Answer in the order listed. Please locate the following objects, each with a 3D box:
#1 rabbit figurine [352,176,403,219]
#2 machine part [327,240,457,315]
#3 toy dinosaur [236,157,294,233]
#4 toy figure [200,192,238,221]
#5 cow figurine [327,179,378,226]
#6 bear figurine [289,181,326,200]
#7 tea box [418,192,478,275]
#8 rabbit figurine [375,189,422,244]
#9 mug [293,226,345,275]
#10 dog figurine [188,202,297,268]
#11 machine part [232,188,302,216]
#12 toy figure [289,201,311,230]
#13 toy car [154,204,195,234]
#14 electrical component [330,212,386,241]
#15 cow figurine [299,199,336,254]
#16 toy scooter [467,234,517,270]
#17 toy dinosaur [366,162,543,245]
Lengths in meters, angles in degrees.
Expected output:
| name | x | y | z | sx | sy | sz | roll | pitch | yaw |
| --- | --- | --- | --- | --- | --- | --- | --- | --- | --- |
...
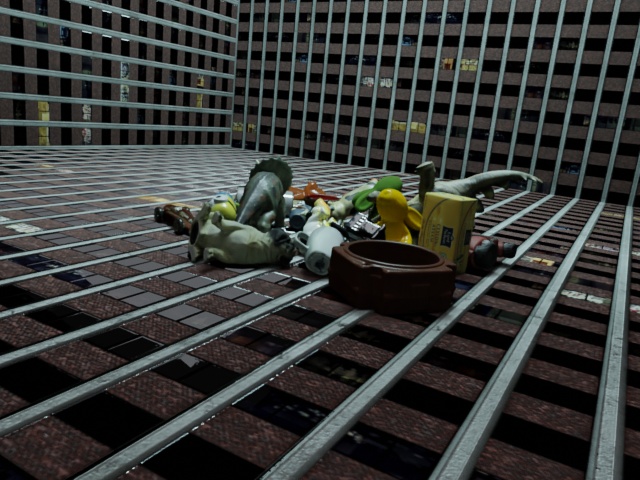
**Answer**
| name | x | y | z | sx | sy | sz | roll | pitch | yaw |
| --- | --- | --- | --- | --- | --- | --- | --- | --- | --- |
| rabbit figurine | 0.166 | -0.092 | 1.456 | 0.159 | 0.170 | 0.121 | 5 | 12 | -6 |
| machine part | 0.130 | 0.061 | 0.986 | 0.201 | 0.087 | 0.202 | 0 | 13 | -22 |
| toy dinosaur | -0.147 | -0.112 | 1.373 | 0.131 | 0.192 | 0.405 | 4 | 12 | 1 |
| toy figure | -0.257 | -0.081 | 1.432 | 0.089 | 0.082 | 0.180 | 41 | 2 | -8 |
| cow figurine | 0.093 | -0.101 | 1.561 | 0.195 | 0.085 | 0.127 | -24 | 9 | 12 |
| bear figurine | -0.065 | -0.163 | 1.763 | 0.196 | 0.131 | 0.120 | -2 | 17 | -6 |
| tea box | 0.276 | -0.015 | 1.182 | 0.068 | 0.169 | 0.098 | -5 | 15 | -43 |
| rabbit figurine | 0.166 | -0.030 | 1.198 | 0.162 | 0.173 | 0.122 | -13 | 19 | -43 |
| mug | -0.003 | 0.020 | 1.093 | 0.109 | 0.080 | 0.107 | 31 | 21 | -5 |
| dog figurine | -0.163 | 0.005 | 1.118 | 0.190 | 0.121 | 0.173 | 14 | 10 | -34 |
| machine part | -0.167 | -0.114 | 1.616 | 0.243 | 0.079 | 0.079 | 4 | 13 | -7 |
| toy figure | -0.053 | -0.067 | 1.498 | 0.058 | 0.064 | 0.154 | -7 | 12 | 9 |
| toy car | -0.349 | -0.056 | 1.358 | 0.089 | 0.053 | 0.202 | 0 | 13 | -36 |
| electrical component | 0.082 | -0.015 | 1.127 | 0.119 | 0.074 | 0.048 | 27 | 60 | 36 |
| cow figurine | -0.010 | -0.028 | 1.255 | 0.098 | 0.068 | 0.167 | -32 | 28 | 14 |
| toy scooter | 0.371 | 0.022 | 1.277 | 0.135 | 0.075 | 0.184 | 14 | 14 | 42 |
| toy dinosaur | 0.277 | -0.086 | 1.295 | 0.471 | 0.198 | 0.105 | -27 | -1 | 26 |
